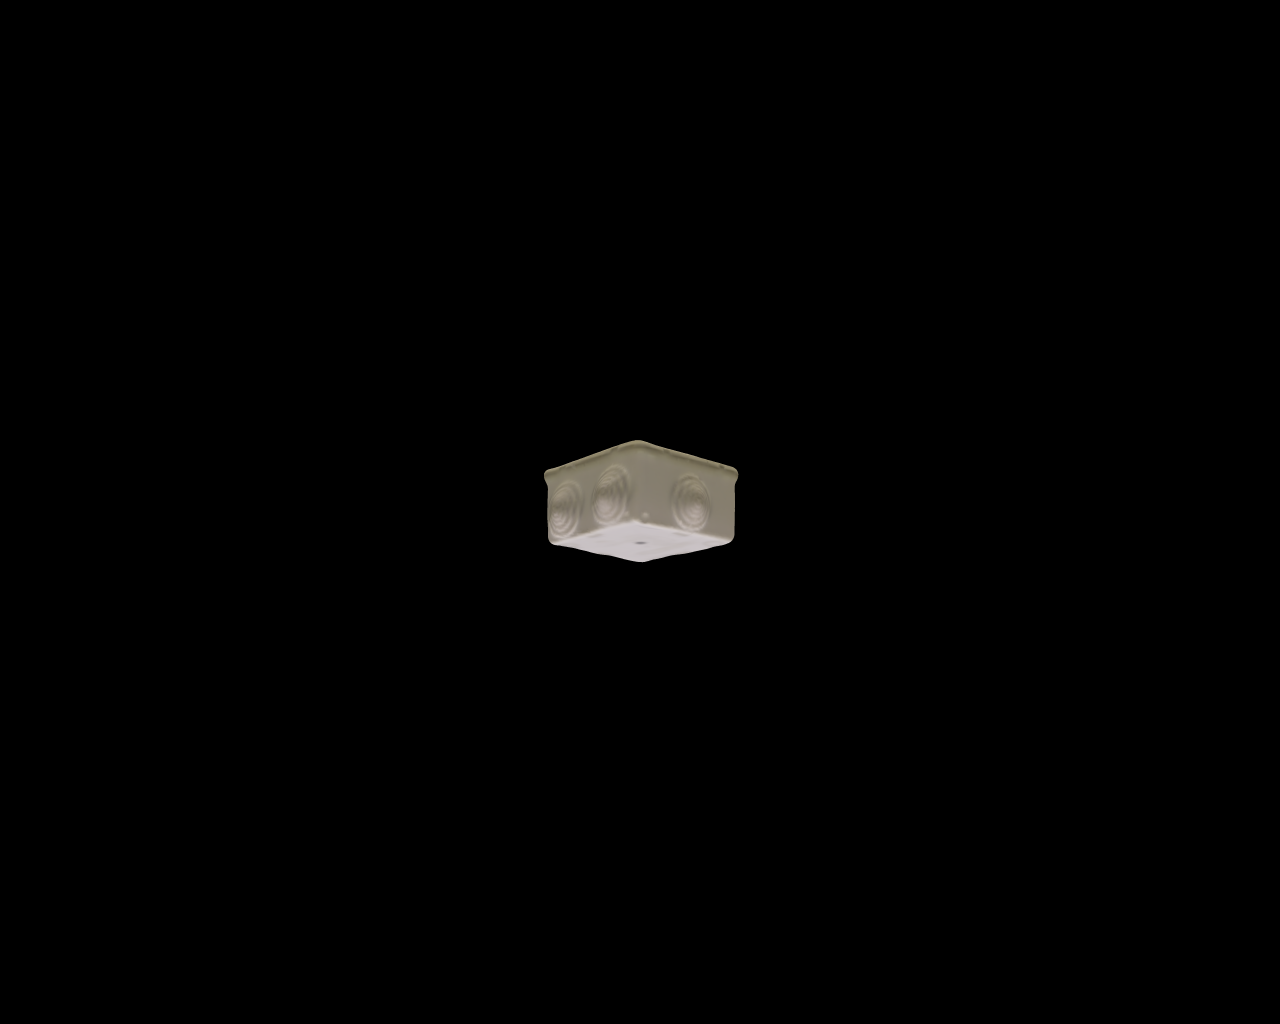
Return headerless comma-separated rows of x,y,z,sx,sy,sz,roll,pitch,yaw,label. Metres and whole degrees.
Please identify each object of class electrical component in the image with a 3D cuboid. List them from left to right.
0.001,-0.003,0.650,0.100,0.048,0.099,14,-20,-42,electrical component
